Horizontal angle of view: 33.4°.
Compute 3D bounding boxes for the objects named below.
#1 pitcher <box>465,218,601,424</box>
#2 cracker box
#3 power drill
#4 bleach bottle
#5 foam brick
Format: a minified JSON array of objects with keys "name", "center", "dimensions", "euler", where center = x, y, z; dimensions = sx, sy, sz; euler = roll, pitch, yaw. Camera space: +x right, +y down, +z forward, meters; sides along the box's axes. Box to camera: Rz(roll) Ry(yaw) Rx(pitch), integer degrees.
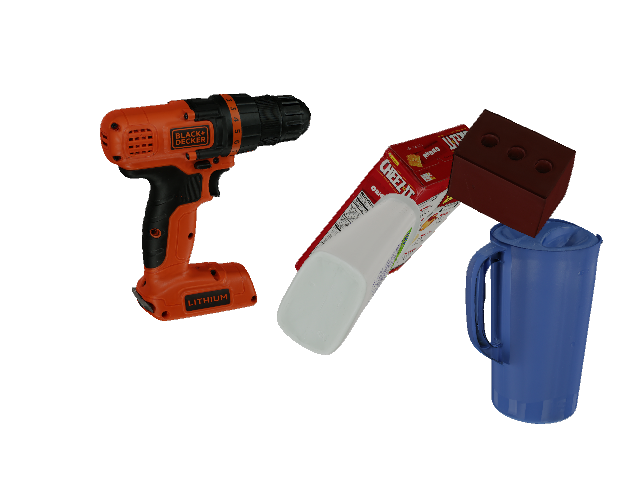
[{"name":"pitcher","center":[0.263,0.101,1.326],"dimensions":[0.149,0.243,0.144],"euler":[6,19,18]},{"name":"cracker box","center":[0.085,-0.032,1.248],"dimensions":[0.163,0.072,0.214],"euler":[-22,-23,-49]},{"name":"power drill","center":[-0.094,-0.033,0.919],"dimensions":[0.184,0.188,0.057],"euler":[-9,21,-24]},{"name":"bleach bottle","center":[0.045,0.017,1.057],"dimensions":[0.068,0.103,0.250],"euler":[33,27,8]},{"name":"foam brick","center":[0.141,-0.049,0.792],"dimensions":[0.078,0.053,0.051],"euler":[28,-32,17]}]
